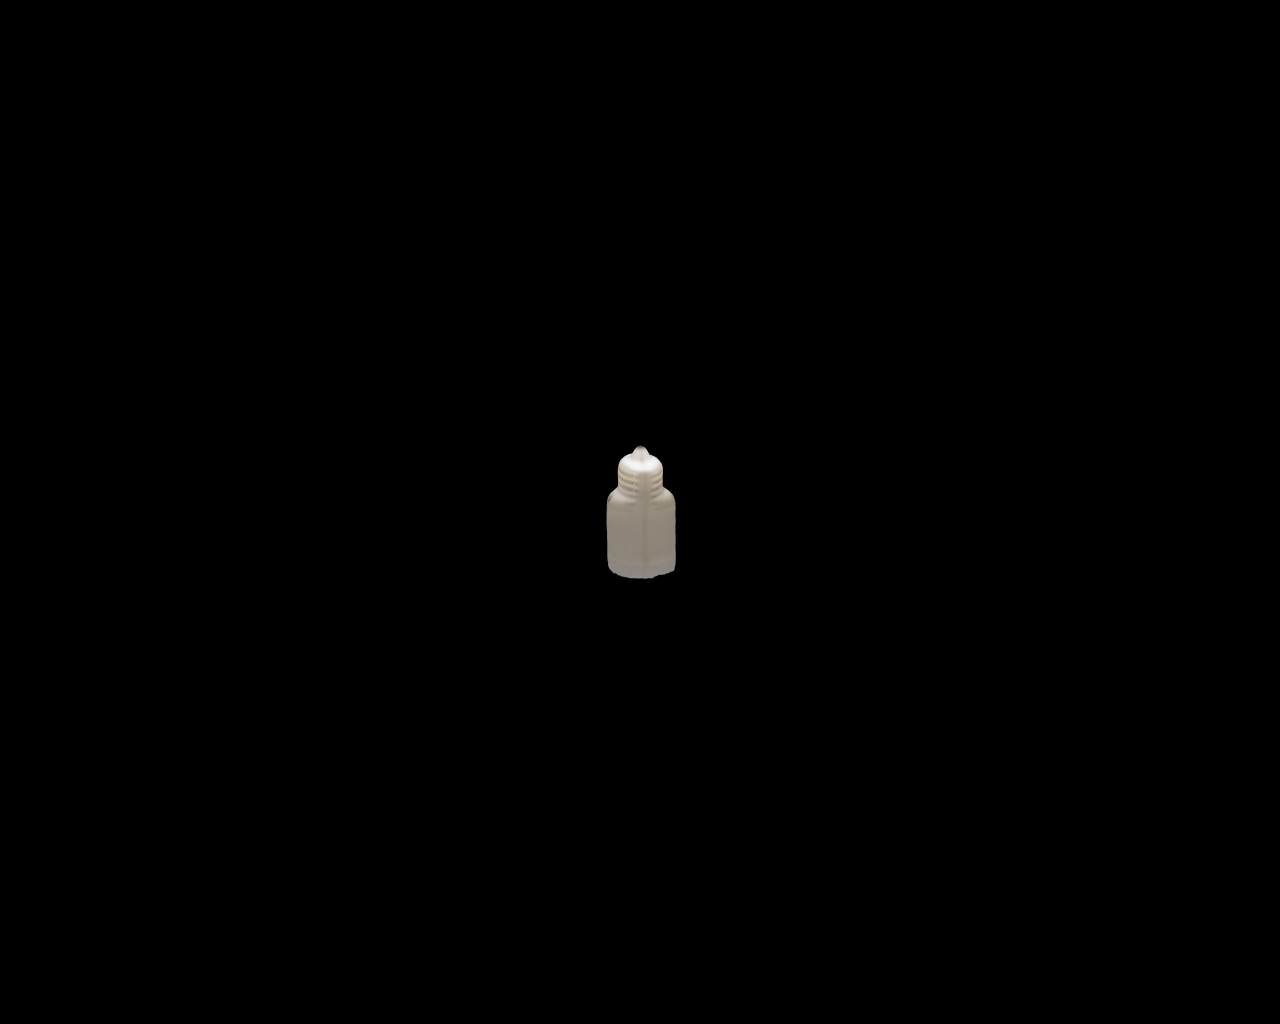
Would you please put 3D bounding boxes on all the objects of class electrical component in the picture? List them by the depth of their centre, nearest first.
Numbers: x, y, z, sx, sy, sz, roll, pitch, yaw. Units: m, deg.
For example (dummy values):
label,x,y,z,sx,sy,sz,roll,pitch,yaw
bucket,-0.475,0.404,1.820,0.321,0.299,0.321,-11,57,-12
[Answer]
label,x,y,z,sx,sy,sz,roll,pitch,yaw
electrical component,0.001,-0.003,0.650,0.043,0.080,0.043,0,19,0
